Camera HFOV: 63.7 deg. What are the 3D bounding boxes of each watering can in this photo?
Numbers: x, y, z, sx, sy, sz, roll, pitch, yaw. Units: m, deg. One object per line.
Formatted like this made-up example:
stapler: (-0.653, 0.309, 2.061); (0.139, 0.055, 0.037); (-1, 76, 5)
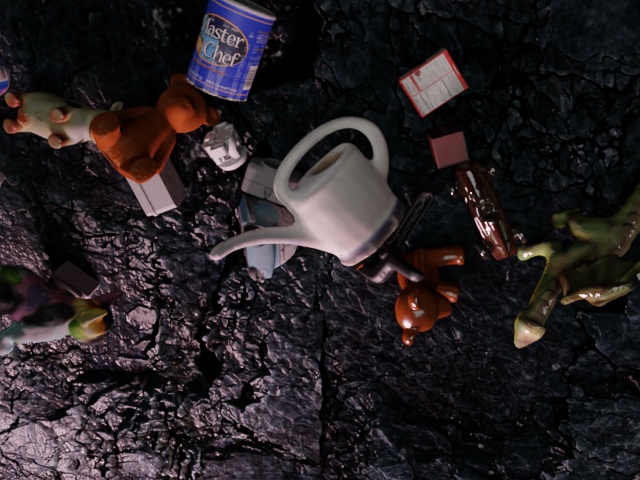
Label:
watering can: (0.003, -0.043, 0.856); (0.350, 0.104, 0.222); (-47, 109, -10)

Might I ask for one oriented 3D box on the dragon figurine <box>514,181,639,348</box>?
dragon figurine: (0.454, 0.024, 0.819); (0.122, 0.247, 0.404); (39, 113, -7)
